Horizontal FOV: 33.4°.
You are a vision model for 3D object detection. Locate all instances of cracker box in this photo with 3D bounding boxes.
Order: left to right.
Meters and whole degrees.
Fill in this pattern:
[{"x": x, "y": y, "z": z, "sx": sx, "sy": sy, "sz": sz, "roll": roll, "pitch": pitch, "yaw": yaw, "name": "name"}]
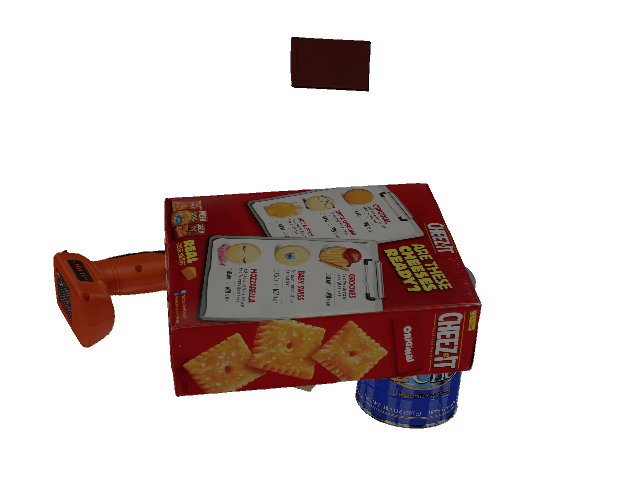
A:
[{"x": -0.007, "y": 0.032, "z": 0.796, "sx": 0.213, "sy": 0.072, "sz": 0.164, "roll": -4, "pitch": 35, "yaw": -8, "name": "cracker box"}]

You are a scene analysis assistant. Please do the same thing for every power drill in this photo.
[{"x": -0.134, "y": 0.043, "z": 0.963, "sx": 0.187, "sy": 0.057, "sz": 0.185, "roll": -10, "pitch": 26, "yaw": -26, "name": "power drill"}]

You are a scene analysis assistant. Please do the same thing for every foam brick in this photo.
[{"x": 0.009, "y": -0.181, "z": 1.093, "sx": 0.078, "sy": 0.051, "sz": 0.053, "roll": 2, "pitch": 11, "yaw": -6, "name": "foam brick"}]

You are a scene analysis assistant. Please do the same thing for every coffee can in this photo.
[{"x": 0.091, "y": 0.095, "z": 1.036, "sx": 0.103, "sy": 0.140, "sz": 0.103, "roll": 4, "pitch": 24, "yaw": -2, "name": "coffee can"}]

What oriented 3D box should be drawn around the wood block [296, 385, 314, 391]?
[{"x": -0.026, "y": 0.082, "z": 1.429, "sx": 0.090, "sy": 0.206, "sz": 0.090, "roll": 14, "pitch": 21, "yaw": 14, "name": "wood block"}]
